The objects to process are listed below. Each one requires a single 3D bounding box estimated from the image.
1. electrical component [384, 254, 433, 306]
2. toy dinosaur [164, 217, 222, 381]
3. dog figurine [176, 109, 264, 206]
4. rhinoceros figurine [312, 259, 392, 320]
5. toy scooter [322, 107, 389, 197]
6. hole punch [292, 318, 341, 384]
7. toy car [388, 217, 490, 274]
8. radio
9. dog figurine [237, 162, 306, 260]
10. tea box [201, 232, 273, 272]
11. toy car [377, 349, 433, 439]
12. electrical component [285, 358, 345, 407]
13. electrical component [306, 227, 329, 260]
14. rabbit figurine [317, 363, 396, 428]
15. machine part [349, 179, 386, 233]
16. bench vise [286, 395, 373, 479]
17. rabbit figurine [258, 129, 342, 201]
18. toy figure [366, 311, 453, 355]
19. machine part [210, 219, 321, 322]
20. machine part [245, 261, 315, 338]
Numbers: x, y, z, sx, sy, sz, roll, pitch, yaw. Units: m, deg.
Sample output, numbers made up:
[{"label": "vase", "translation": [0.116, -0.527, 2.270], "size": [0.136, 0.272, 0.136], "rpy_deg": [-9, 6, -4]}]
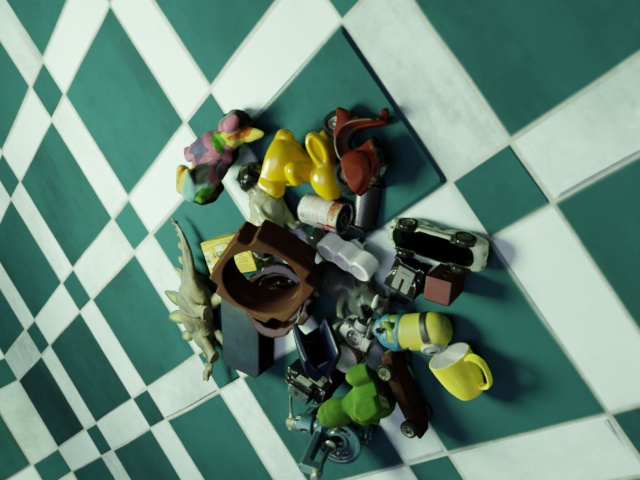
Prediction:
[{"label": "electrical component", "translation": [0.173, 0.087, 1.100], "size": [0.075, 0.048, 0.119], "rpy_deg": [34, 123, 22]}, {"label": "toy dinosaur", "translation": [-0.343, 0.173, 1.482], "size": [0.199, 0.105, 0.470], "rpy_deg": [12, 110, 37]}, {"label": "dog figurine", "translation": [-0.224, -0.194, 1.213], "size": [0.219, 0.108, 0.191], "rpy_deg": [-27, 46, 42]}, {"label": "rhinoceros figurine", "translation": [0.070, 0.110, 1.173], "size": [0.191, 0.073, 0.112], "rpy_deg": [31, 110, 28]}, {"label": "toy scooter", "translation": [0.083, -0.182, 1.032], "size": [0.135, 0.075, 0.184], "rpy_deg": [-20, 79, 28]}, {"label": "hole punch", "translation": [-0.017, 0.253, 1.226], "size": [0.115, 0.092, 0.142], "rpy_deg": [105, 150, -41]}, {"label": "toy car", "translation": [0.222, 0.008, 1.028], "size": [0.202, 0.056, 0.073], "rpy_deg": [17, 123, 32]}, {"label": "radio", "translation": [-0.189, 0.240, 1.413], "size": [0.131, 0.073, 0.229], "rpy_deg": [17, 118, 30]}, {"label": "dog figurine", "translation": [-0.141, -0.066, 1.250], "size": [0.172, 0.121, 0.191], "rpy_deg": [-48, 64, 32]}, {"label": "tea box", "translation": [-0.209, 0.030, 1.345], "size": [0.170, 0.068, 0.098], "rpy_deg": [-9, 103, 37]}, {"label": "toy car", "translation": [0.182, 0.331, 1.164], "size": [0.053, 0.089, 0.202], "rpy_deg": [-16, 100, 39]}, {"label": "electrical component", "translation": [-0.015, 0.329, 1.279], "size": [0.115, 0.134, 0.058], "rpy_deg": [28, 125, 26]}, {"label": "electrical component", "translation": [-0.002, -0.004, 1.209], "size": [0.094, 0.021, 0.063], "rpy_deg": [53, 130, 7]}, {"label": "rabbit figurine", "translation": [0.077, 0.364, 1.210], "size": [0.170, 0.159, 0.121], "rpy_deg": [-31, 59, 23]}, {"label": "machine part", "translation": [0.091, -0.084, 1.097], "size": [0.084, 0.039, 0.138], "rpy_deg": [9, 106, 24]}, {"label": "bench vise", "translation": [0.003, 0.473, 1.269], "size": [0.224, 0.240, 0.128], "rpy_deg": [13, 113, 15]}, {"label": "rabbit figurine", "translation": [-0.021, -0.152, 1.122], "size": [0.173, 0.122, 0.162], "rpy_deg": [29, 112, 13]}, {"label": "toy figure", "translation": [0.184, 0.187, 1.111], "size": [0.180, 0.082, 0.089], "rpy_deg": [2, 109, 39]}, {"label": "machine part", "translation": [-0.115, 0.068, 1.156], "size": [0.201, 0.087, 0.201], "rpy_deg": [31, 125, -12]}, {"label": "machine part", "translation": [-0.100, 0.139, 1.275], "size": [0.179, 0.056, 0.179], "rpy_deg": [1, 99, 9]}]
